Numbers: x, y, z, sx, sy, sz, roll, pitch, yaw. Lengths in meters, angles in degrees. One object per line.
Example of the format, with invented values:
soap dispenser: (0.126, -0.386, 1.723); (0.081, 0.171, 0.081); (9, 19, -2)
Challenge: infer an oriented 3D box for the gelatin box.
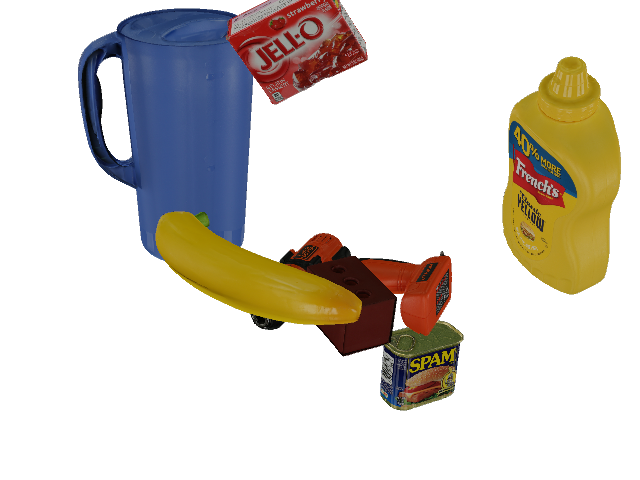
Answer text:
gelatin box: (-0.018, -0.156, 0.837); (0.089, 0.030, 0.073); (-23, -51, 18)

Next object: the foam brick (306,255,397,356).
foam brick: (0.025, 0.057, 0.956); (0.052, 0.051, 0.078); (-13, 35, -26)

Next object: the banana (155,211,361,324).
banana: (-0.057, 0.014, 0.701); (0.069, 0.037, 0.198); (-19, 30, -31)

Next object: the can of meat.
can of meat: (0.124, 0.156, 1.331); (0.101, 0.084, 0.058); (-12, 29, -28)

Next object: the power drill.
power drill: (0.036, 0.052, 1.146); (0.188, 0.057, 0.184); (9, 29, 22)

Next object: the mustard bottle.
mustard bottle: (0.173, -0.053, 0.769); (0.058, 0.191, 0.096); (-24, 51, -14)

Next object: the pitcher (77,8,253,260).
pitcher: (-0.141, -0.102, 1.066); (0.149, 0.243, 0.144); (13, 28, 21)
